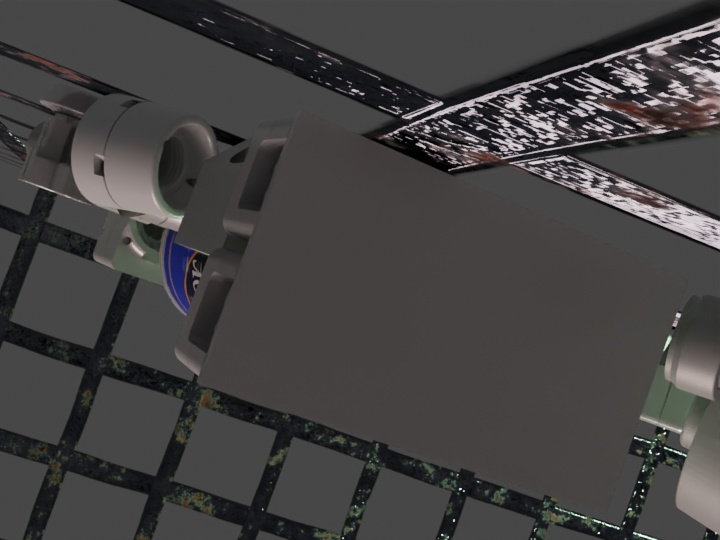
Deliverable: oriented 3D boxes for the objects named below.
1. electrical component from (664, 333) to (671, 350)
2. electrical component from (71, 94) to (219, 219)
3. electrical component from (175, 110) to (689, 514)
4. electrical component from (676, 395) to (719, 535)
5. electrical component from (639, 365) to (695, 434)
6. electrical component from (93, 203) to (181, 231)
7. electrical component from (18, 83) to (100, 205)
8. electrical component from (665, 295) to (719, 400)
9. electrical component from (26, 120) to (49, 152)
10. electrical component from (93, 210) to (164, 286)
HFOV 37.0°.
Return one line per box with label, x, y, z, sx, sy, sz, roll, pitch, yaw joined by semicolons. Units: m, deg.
electrical component;0.119;0.053;0.573;0.048;0.099;0.100;33;-177;27
electrical component;-0.101;-0.053;0.512;0.047;0.055;0.055;15;175;27
electrical component;0.030;0.020;0.447;0.186;0.105;0.060;21;178;-22
electrical component;0.194;0.081;0.528;0.060;0.108;0.108;25;180;29
electrical component;0.241;0.089;0.778;0.061;0.061;0.096;18;177;39
electrical component;-0.142;-0.061;0.654;0.074;0.052;0.138;21;177;-26
electrical component;-0.157;-0.068;0.587;0.048;0.055;0.066;21;177;-23
electrical component;0.167;0.038;0.470;0.055;0.045;0.045;19;177;27
electrical component;-0.202;-0.082;0.770;0.043;0.043;0.081;22;176;-42
electrical component;-0.150;-0.038;0.782;0.050;0.089;0.056;21;177;-31
